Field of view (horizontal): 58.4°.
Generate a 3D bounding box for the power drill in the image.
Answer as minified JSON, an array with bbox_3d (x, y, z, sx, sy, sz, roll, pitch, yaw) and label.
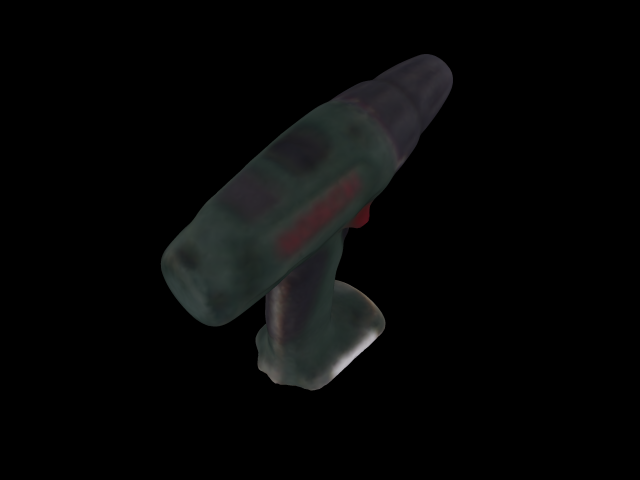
[{"bbox_3d":[0.004,0.001,0.400,0.075,0.208,0.230,33,54,29],"label":"power drill"}]
